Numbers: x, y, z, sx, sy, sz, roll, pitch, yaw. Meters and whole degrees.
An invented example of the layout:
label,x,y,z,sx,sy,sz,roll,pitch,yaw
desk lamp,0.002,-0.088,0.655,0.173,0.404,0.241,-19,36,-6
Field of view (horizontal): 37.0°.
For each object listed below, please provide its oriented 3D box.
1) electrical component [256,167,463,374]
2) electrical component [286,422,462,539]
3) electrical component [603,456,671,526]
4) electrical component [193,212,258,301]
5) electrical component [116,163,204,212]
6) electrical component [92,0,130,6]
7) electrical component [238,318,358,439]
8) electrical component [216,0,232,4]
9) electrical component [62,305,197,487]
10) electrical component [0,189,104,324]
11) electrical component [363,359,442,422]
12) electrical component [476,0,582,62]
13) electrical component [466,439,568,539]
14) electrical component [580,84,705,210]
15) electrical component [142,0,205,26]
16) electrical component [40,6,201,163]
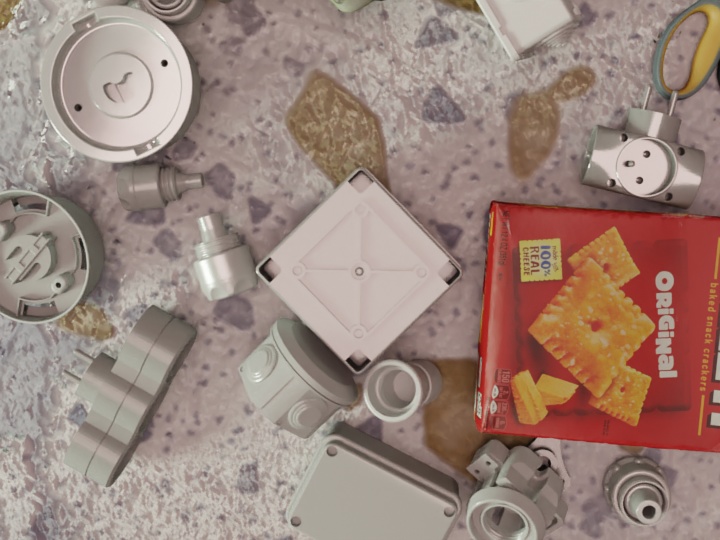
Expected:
label,x,y,z,sx,sy,sz,roll,pitch,yaw
electrical component,0.000,0.000,0.772,0.109,0.056,0.108,-44,91,2
electrical component,0.011,0.172,0.793,0.113,0.057,0.078,27,97,1
electrical component,0.203,0.164,0.774,0.048,0.062,0.048,1,96,5
electrical component,-0.102,-0.011,0.790,0.043,0.043,0.062,-18,92,6
electrical component,-0.146,-0.063,0.793,0.061,0.035,0.035,-6,95,3
electrical component,-0.169,-0.228,0.773,0.043,0.043,0.081,37,97,0
electrical component,-0.044,0.078,0.777,0.080,0.080,0.051,45,103,-1
electrical component,-0.106,-0.246,0.734,0.056,0.108,0.108,-26,93,9
electrical component,-0.186,0.086,0.802,0.074,0.052,0.138,30,98,1
electrical component,-0.239,-0.011,0.790,0.099,0.064,0.099,0,96,4
electrical component,0.034,0.084,0.777,0.044,0.065,0.044,0,91,22
electrical component,0.108,-0.192,0.728,0.048,0.100,0.099,-30,93,20
electrical component,0.109,0.169,0.775,0.078,0.057,0.058,43,125,-2
electrical component,0.203,-0.090,0.757,0.077,0.044,0.079,14,96,3
electrical component,-0.135,-0.198,0.764,0.043,0.062,0.043,0,96,4
electrical component,-0.167,-0.131,0.774,0.108,0.060,0.108,0,96,4
